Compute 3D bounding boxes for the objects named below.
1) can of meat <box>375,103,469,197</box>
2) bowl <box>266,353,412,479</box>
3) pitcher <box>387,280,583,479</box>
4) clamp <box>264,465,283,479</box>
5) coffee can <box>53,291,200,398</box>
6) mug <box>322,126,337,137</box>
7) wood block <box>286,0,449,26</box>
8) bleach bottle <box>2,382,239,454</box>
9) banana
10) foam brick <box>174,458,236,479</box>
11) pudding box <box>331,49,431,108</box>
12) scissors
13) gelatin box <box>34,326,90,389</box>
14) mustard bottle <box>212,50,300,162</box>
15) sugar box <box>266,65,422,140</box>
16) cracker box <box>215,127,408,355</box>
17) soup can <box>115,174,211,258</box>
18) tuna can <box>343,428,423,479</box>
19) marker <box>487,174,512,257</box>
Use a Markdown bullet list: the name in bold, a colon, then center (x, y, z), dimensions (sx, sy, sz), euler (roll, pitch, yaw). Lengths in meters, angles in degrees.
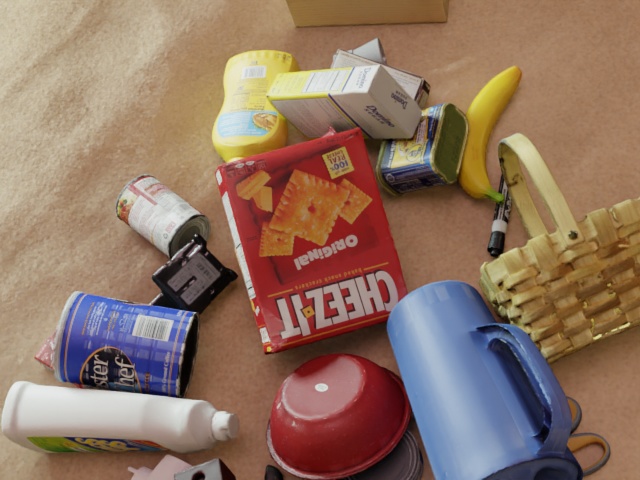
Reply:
- **can of meat**: center (0.121, -0.107, 1.251), dimensions (0.084, 0.057, 0.102), euler (-10, 55, 43)
- **bowl**: center (0.012, 0.170, 1.115), dimensions (0.162, 0.055, 0.162), euler (-15, 36, 11)
- **pitcher**: center (0.157, 0.153, 1.058), dimensions (0.149, 0.145, 0.243), euler (-27, 49, 7)
- **clamp**: center (-0.056, 0.341, 1.083), dimensions (0.164, 0.036, 0.210), euler (-42, 57, -9)
- **coffee can**: center (-0.213, 0.119, 1.188), dimensions (0.140, 0.103, 0.102), euler (9, 64, 2)
- **mug**: center (0.012, -0.065, 1.266), dimensions (0.081, 0.093, 0.117), euler (-36, 95, -1)
- **wood block**: center (0.062, -0.344, 1.396), dimensions (0.206, 0.090, 0.090), euler (1, 62, 16)
- **bleach bottle**: center (-0.210, 0.196, 1.154), dimensions (0.251, 0.102, 0.068), euler (-2, 64, 21)
- **banana**: center (0.197, -0.123, 1.270), dimensions (0.070, 0.037, 0.197), euler (3, 62, 17)
- **foam brick**: center (-0.112, 0.273, 1.093), dimensions (0.053, 0.051, 0.078), euler (-21, 51, 5)
- **pudding box**: center (0.074, -0.193, 1.295), dimensions (0.113, 0.090, 0.039), euler (19, 96, 10)
- **scissors**: center (0.193, 0.216, 1.098), dimensions (0.202, 0.016, 0.096), euler (-11, 58, 9)
- **gelatin box**: center (-0.282, 0.124, 1.265), dimensions (0.073, 0.030, 0.089), euler (25, 71, 25)
- **mustard bottle**: center (-0.085, -0.147, 1.346), dimensions (0.096, 0.058, 0.191), euler (0, 62, 17)
- **sugar box**: center (0.027, -0.161, 1.265), dimensions (0.177, 0.093, 0.048), euler (2, 61, 45)
- **cracker box**: center (-0.008, 0.001, 1.166), dimensions (0.164, 0.072, 0.214), euler (-15, 86, -10)
- **soup can**: center (-0.191, -0.026, 1.302), dimensions (0.102, 0.068, 0.068), euler (35, 75, 28)
- **tuna can**: center (0.064, 0.232, 1.112), dimensions (0.086, 0.033, 0.086), euler (-6, 61, 11)
- **marker**: center (0.211, -0.035, 1.229), dimensions (0.020, 0.020, 0.121), euler (6, 64, 18)
